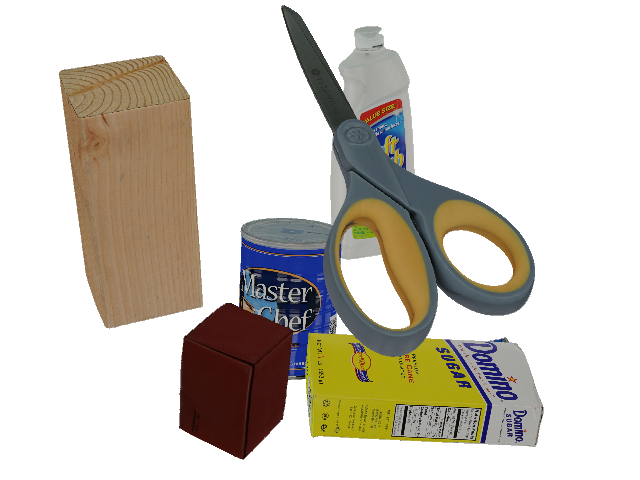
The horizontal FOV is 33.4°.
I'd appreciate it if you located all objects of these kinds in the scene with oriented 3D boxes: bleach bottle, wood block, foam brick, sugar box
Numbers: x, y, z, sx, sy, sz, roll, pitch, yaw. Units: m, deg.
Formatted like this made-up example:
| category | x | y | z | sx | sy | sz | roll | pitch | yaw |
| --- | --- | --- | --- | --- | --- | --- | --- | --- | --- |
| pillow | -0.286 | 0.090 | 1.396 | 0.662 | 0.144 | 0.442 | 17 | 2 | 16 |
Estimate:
| category | x | y | z | sx | sy | sz | roll | pitch | yaw |
| --- | --- | --- | --- | --- | --- | --- | --- | --- | --- |
| bleach bottle | 0.052 | -0.109 | 1.182 | 0.102 | 0.251 | 0.068 | -10 | 25 | -12 |
| wood block | -0.159 | -0.040 | 0.907 | 0.090 | 0.206 | 0.090 | -12 | 36 | -18 |
| foam brick | -0.055 | 0.090 | 0.689 | 0.053 | 0.078 | 0.051 | 22 | 34 | 22 |
| sugar box | 0.078 | 0.115 | 0.839 | 0.176 | 0.048 | 0.093 | 1 | 28 | -3 |

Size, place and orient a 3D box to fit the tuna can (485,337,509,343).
| category | x | y | z | sx | sy | sz | roll | pitch | yaw |
| --- | --- | --- | --- | --- | --- | --- | --- | --- | --- |
| tuna can | 0.213 | 0.160 | 1.271 | 0.034 | 0.086 | 0.086 | -12 | -3 | 16 |

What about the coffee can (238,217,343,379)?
| category | x | y | z | sx | sy | sz | roll | pitch | yaw |
| --- | --- | --- | --- | --- | --- | --- | --- | --- | --- |
| coffee can | -0.032 | 0.057 | 1.079 | 0.103 | 0.140 | 0.103 | 3 | 14 | -1 |

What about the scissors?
| category | x | y | z | sx | sy | sz | roll | pitch | yaw |
| --- | --- | --- | --- | --- | --- | --- | --- | --- | --- |
| scissors | 0.035 | -0.036 | 0.471 | 0.096 | 0.202 | 0.016 | 2 | -40 | -10 |
